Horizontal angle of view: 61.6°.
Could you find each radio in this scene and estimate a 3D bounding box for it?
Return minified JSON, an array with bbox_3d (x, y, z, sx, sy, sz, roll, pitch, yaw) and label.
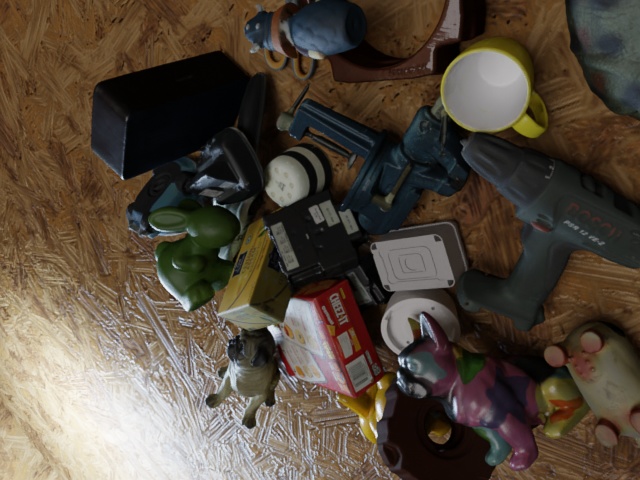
[{"bbox_3d":[-0.216,-0.184,0.786,0.073,0.229,0.131,44,136,12],"label":"radio"}]

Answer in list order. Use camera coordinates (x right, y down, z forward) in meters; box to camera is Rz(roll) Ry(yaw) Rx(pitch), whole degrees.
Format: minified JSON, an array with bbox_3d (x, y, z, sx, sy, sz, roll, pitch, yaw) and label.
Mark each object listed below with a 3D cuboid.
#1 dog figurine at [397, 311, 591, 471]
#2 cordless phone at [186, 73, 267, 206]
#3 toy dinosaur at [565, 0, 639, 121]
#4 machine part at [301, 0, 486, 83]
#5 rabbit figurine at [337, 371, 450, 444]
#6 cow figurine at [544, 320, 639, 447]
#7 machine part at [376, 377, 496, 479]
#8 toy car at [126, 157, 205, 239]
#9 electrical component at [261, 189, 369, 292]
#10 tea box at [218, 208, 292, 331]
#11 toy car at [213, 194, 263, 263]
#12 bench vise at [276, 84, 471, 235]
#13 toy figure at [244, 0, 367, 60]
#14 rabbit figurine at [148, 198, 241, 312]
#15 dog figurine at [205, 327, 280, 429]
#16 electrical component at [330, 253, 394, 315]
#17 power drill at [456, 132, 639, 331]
[{"bbox_3d":[0.206,0.168,0.684,0.219,0.191,0.108,52,169,7],"label":"dog figurine"},{"bbox_3d":[-0.130,-0.153,0.812,0.147,0.088,0.184,-14,63,61],"label":"cordless phone"},{"bbox_3d":[0.281,-0.198,0.471,0.192,0.131,0.404,-133,21,-66],"label":"toy dinosaur"},{"bbox_3d":[0.079,-0.287,0.606,0.202,0.087,0.200,6,116,33],"label":"machine part"},{"bbox_3d":[0.105,0.282,0.857,0.162,0.122,0.173,38,149,8],"label":"rabbit figurine"},{"bbox_3d":[0.361,0.183,0.621,0.085,0.127,0.195,-46,67,41],"label":"cow figurine"},{"bbox_3d":[0.167,0.261,0.749,0.179,0.179,0.056,45,157,10],"label":"machine part"},{"bbox_3d":[-0.259,-0.063,0.953,0.109,0.161,0.102,21,164,43],"label":"toy car"},{"bbox_3d":[-0.002,-0.002,0.765,0.058,0.134,0.115,81,169,-74],"label":"electrical component"},{"bbox_3d":[-0.085,0.046,0.833,0.068,0.169,0.098,32,145,-28],"label":"tea box"},{"bbox_3d":[-0.157,-0.031,0.931,0.074,0.056,0.201,37,130,17],"label":"toy car"},{"bbox_3d":[0.060,-0.113,0.671,0.241,0.129,0.223,29,147,1],"label":"bench vise"},{"bbox_3d":[-0.022,-0.237,0.611,0.155,0.064,0.057,13,157,37],"label":"toy figure"},{"bbox_3d":[-0.191,0.000,0.870,0.159,0.121,0.170,45,124,10],"label":"rabbit figurine"},{"bbox_3d":[-0.108,0.207,0.951,0.121,0.172,0.190,22,117,-3],"label":"dog figurine"},{"bbox_3d":[0.054,0.053,0.820,0.075,0.048,0.119,-36,88,42],"label":"electrical component"},{"bbox_3d":[0.233,-0.001,0.613,0.232,0.086,0.207,22,126,2],"label":"power drill"}]
